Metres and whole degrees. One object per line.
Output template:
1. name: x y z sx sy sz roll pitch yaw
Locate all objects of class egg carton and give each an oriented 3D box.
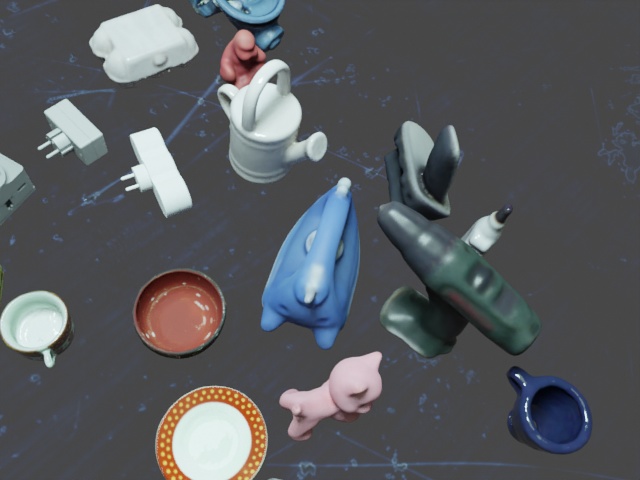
1. egg carton: -0.274 -0.303 0.898 0.150 0.069 0.107 -30 73 -21

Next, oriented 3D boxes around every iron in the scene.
1. iron: 0.007 0.003 0.758 0.118 0.141 0.258 17 63 -1

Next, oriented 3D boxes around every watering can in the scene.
1. watering can: -0.068 -0.167 0.798 0.173 0.194 0.101 16 63 -1

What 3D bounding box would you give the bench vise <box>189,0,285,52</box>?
1. bench vise: -0.144 -0.419 0.893 0.207 0.219 0.121 23 63 2

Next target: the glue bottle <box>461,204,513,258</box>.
1. glue bottle: 0.219 -0.002 0.778 0.037 0.173 0.078 34 64 8

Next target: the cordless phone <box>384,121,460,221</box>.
1. cordless phone: 0.161 -0.124 0.821 0.094 0.185 0.147 -4 65 -11

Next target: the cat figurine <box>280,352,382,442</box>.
1. cat figurine: 0.020 0.184 0.685 0.128 0.117 0.067 -18 68 -17

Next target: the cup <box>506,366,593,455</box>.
1. cup: 0.268 0.217 0.724 0.092 0.095 0.117 -35 74 -23

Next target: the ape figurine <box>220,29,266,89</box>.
1. ape figurine: -0.122 -0.291 0.906 0.078 0.092 0.076 -13 67 -15

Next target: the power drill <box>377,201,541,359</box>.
1. power drill: 0.146 0.068 0.712 0.229 0.208 0.076 35 64 8
